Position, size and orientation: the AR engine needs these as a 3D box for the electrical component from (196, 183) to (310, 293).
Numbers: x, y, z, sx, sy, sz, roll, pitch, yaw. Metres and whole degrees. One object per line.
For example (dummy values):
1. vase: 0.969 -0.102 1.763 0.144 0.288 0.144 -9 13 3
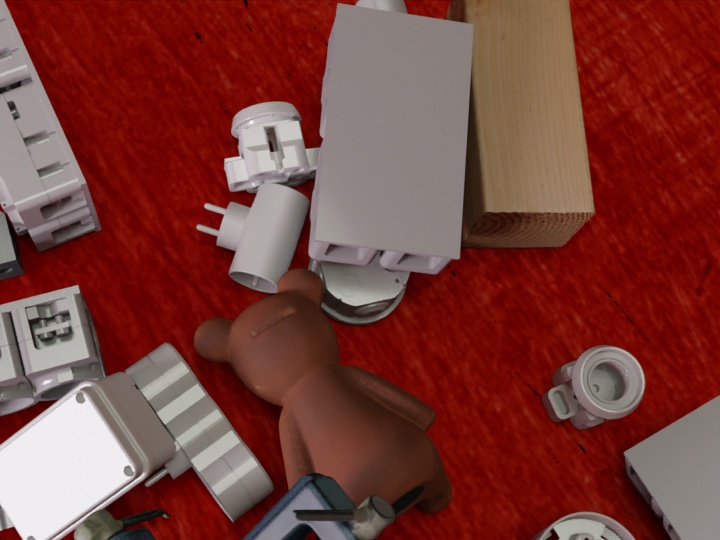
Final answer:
1. electrical component: -0.089 -0.031 0.851 0.079 0.043 0.077 18 72 -2

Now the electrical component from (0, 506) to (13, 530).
1. electrical component: -0.281 0.163 0.768 0.066 0.048 0.055 -14 84 -11

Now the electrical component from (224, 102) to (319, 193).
1. electrical component: -0.072 -0.099 0.867 0.078 0.058 0.057 -10 78 -11

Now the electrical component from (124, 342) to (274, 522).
1. electrical component: -0.133 0.129 0.794 0.074 0.052 0.138 -35 81 -16

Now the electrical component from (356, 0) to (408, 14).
1. electrical component: 0.026 -0.191 0.914 0.043 0.043 0.081 -12 75 -11

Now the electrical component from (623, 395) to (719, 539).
1. electrical component: 0.277 0.184 0.804 0.089 0.061 0.150 -31 63 0

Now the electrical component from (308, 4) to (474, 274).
1. electrical component: 0.023 -0.097 0.818 0.105 0.060 0.186 7 75 -8

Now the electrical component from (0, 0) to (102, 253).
1. electrical component: -0.267 -0.116 0.820 0.060 0.105 0.186 -24 78 -13

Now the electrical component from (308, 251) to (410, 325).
1. electrical component: 0.000 0.000 0.850 0.080 0.051 0.080 2 73 -7

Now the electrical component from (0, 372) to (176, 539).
1. electrical component: -0.198 0.133 0.754 0.113 0.057 0.078 -36 85 16

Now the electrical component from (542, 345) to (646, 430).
1. electrical component: 0.189 0.091 0.845 0.078 0.057 0.058 -20 77 -13

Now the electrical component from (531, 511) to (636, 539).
1. electrical component: 0.165 0.231 0.797 0.099 0.064 0.099 2 74 -7

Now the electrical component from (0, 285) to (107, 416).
1. electrical component: -0.265 0.070 0.774 0.150 0.089 0.061 -15 76 -12
